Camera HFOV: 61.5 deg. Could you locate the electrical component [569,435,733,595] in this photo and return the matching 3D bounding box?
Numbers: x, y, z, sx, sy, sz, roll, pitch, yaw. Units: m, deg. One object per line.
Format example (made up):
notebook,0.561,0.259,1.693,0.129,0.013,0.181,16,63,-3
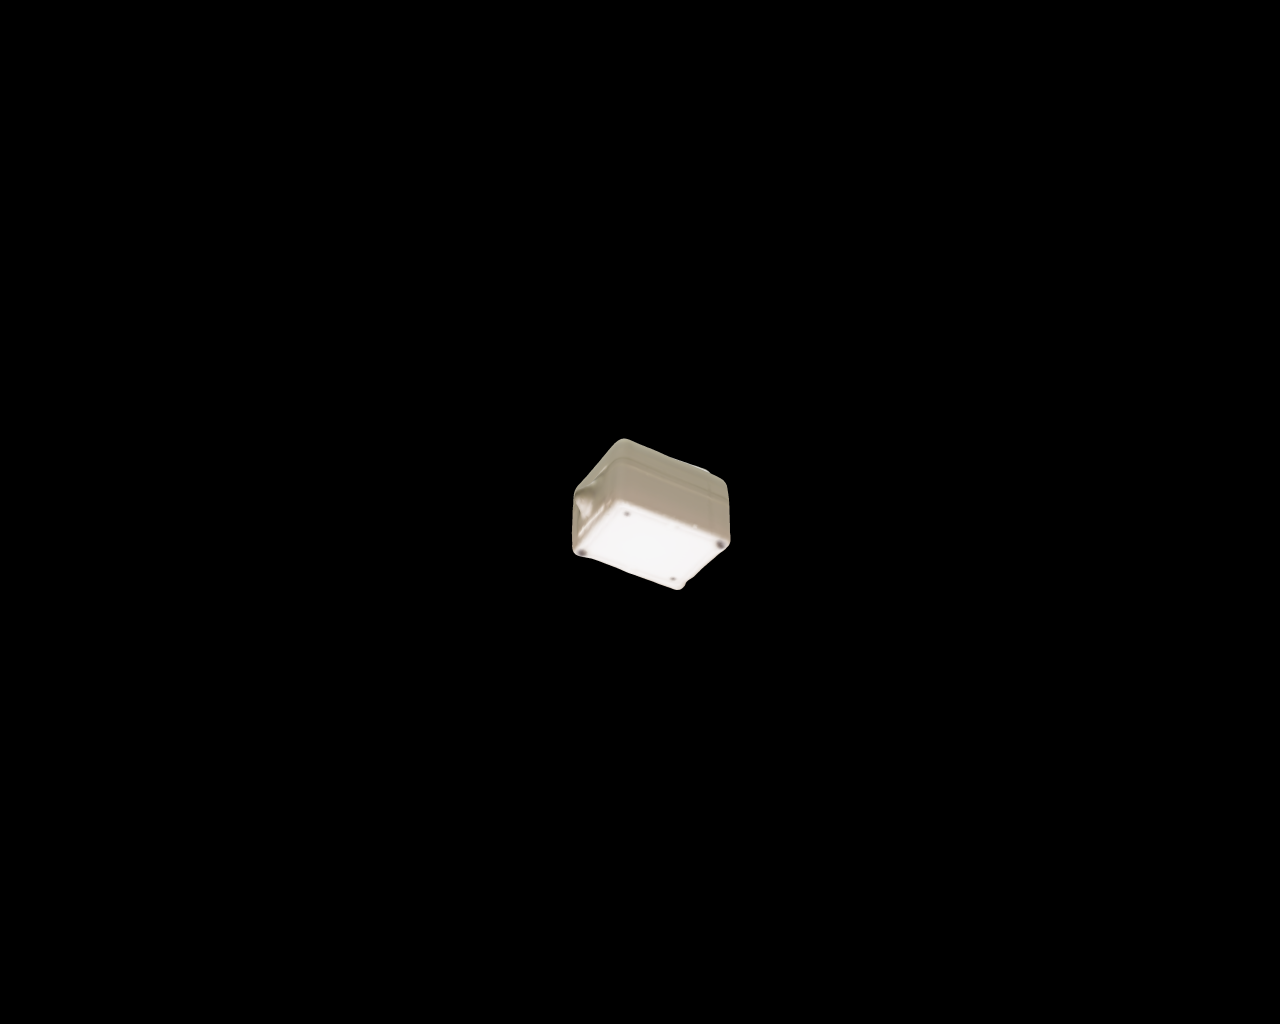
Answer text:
electrical component,0.001,-0.003,0.650,0.096,0.061,0.061,21,-45,-24
